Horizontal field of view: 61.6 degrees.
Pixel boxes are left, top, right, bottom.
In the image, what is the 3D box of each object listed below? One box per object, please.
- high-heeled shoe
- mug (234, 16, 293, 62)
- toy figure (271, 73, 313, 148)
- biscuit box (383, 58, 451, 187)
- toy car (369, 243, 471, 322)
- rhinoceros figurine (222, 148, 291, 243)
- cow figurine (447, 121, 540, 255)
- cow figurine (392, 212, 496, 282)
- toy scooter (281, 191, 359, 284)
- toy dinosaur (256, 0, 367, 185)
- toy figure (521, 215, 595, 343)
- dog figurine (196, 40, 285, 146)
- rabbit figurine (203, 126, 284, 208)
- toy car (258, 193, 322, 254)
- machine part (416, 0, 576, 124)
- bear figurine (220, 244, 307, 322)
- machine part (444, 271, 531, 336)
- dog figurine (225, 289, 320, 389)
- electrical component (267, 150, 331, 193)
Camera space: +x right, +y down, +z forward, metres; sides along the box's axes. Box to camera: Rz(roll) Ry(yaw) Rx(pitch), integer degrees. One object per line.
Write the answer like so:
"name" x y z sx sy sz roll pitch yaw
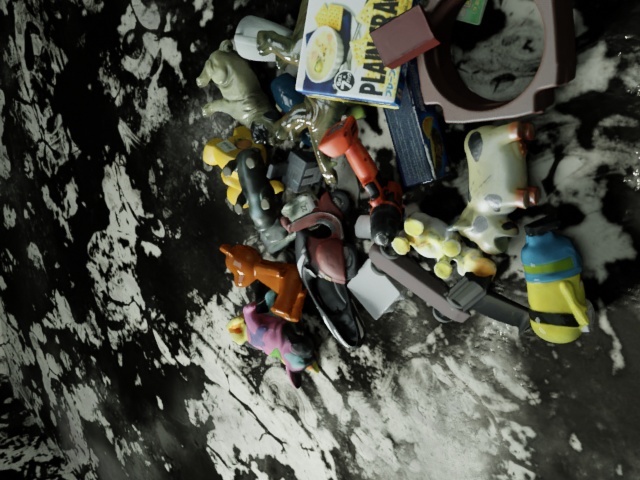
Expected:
"high-heeled shoe" 0.012 0.093 1.033 0.086 0.145 0.248 -30 101 7
"mug" -0.102 -0.379 1.021 0.107 0.109 0.080 19 109 24
"toy figure" -0.039 -0.247 1.035 0.064 0.058 0.154 -33 86 52
"biscuit box" 0.152 -0.192 0.876 0.063 0.059 0.202 -12 96 44
"toy car" 0.172 0.067 0.923 0.202 0.053 0.089 35 151 12
"rhinoceros figurine" -0.118 -0.084 1.046 0.073 0.112 0.190 -19 100 16
"cow figurine" 0.256 -0.073 0.805 0.127 0.085 0.194 2 102 44
"cow figurine" 0.210 0.012 0.882 0.167 0.098 0.068 30 119 9
"toy scooter" -0.002 -0.003 1.008 0.075 0.135 0.184 96 167 -72
"toy dinosaur" 0.001 -0.325 0.920 0.199 0.105 0.470 -5 106 20
"toy figure" 0.336 0.059 0.778 0.089 0.082 0.180 -16 95 41
"dog figurine" -0.137 -0.292 1.079 0.191 0.121 0.172 27 142 26
"rabbit figurine" -0.156 -0.136 1.162 0.162 0.122 0.173 33 139 19
"toy car" -0.067 -0.033 1.132 0.202 0.056 0.073 -32 82 43
"machine part" 0.238 -0.270 0.743 0.202 0.087 0.200 4 112 43
"bear figurine" -0.127 0.085 1.151 0.196 0.120 0.132 13 77 12
"machine part" 0.270 0.097 0.834 0.139 0.039 0.084 27 137 -3
"dog figurine" -0.099 0.236 1.220 0.219 0.108 0.191 55 131 11
"electrical component" -0.041 -0.134 1.032 0.048 0.119 0.074 39 124 27
